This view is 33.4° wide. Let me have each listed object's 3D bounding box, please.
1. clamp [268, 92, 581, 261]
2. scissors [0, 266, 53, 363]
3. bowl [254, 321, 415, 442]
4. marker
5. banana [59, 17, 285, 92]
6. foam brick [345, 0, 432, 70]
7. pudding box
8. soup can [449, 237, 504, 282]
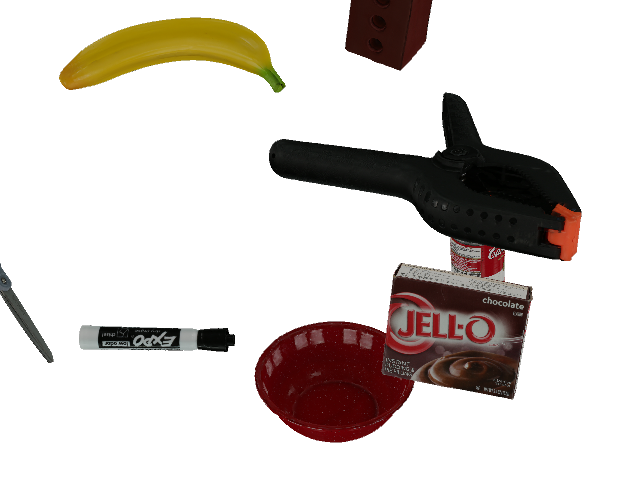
[{"bbox_3d":[0.075,-0.039,0.679,0.164,0.036,0.210,-16,32,-23],"label":"clamp"},{"bbox_3d":[-0.325,0.026,1.090,0.016,0.201,0.096,-26,26,24],"label":"scissors"},{"bbox_3d":[0.015,0.153,1.087,0.162,0.055,0.162,-2,35,1],"label":"bowl"},{"bbox_3d":[-0.127,0.077,0.834,0.121,0.020,0.020,1,0,3],"label":"marker"},{"bbox_3d":[-0.131,-0.167,0.947,0.197,0.069,0.037,-1,-33,-4],"label":"banana"},{"bbox_3d":[0.056,-0.185,0.844,0.053,0.078,0.051,23,50,16],"label":"foam brick"},{"bbox_3d":[0.111,0.073,0.872,0.113,0.090,0.039,9,23,10],"label":"pudding box"},{"bbox_3d":[0.194,0.026,1.321,0.068,0.102,0.068,-4,34,3],"label":"soup can"}]
